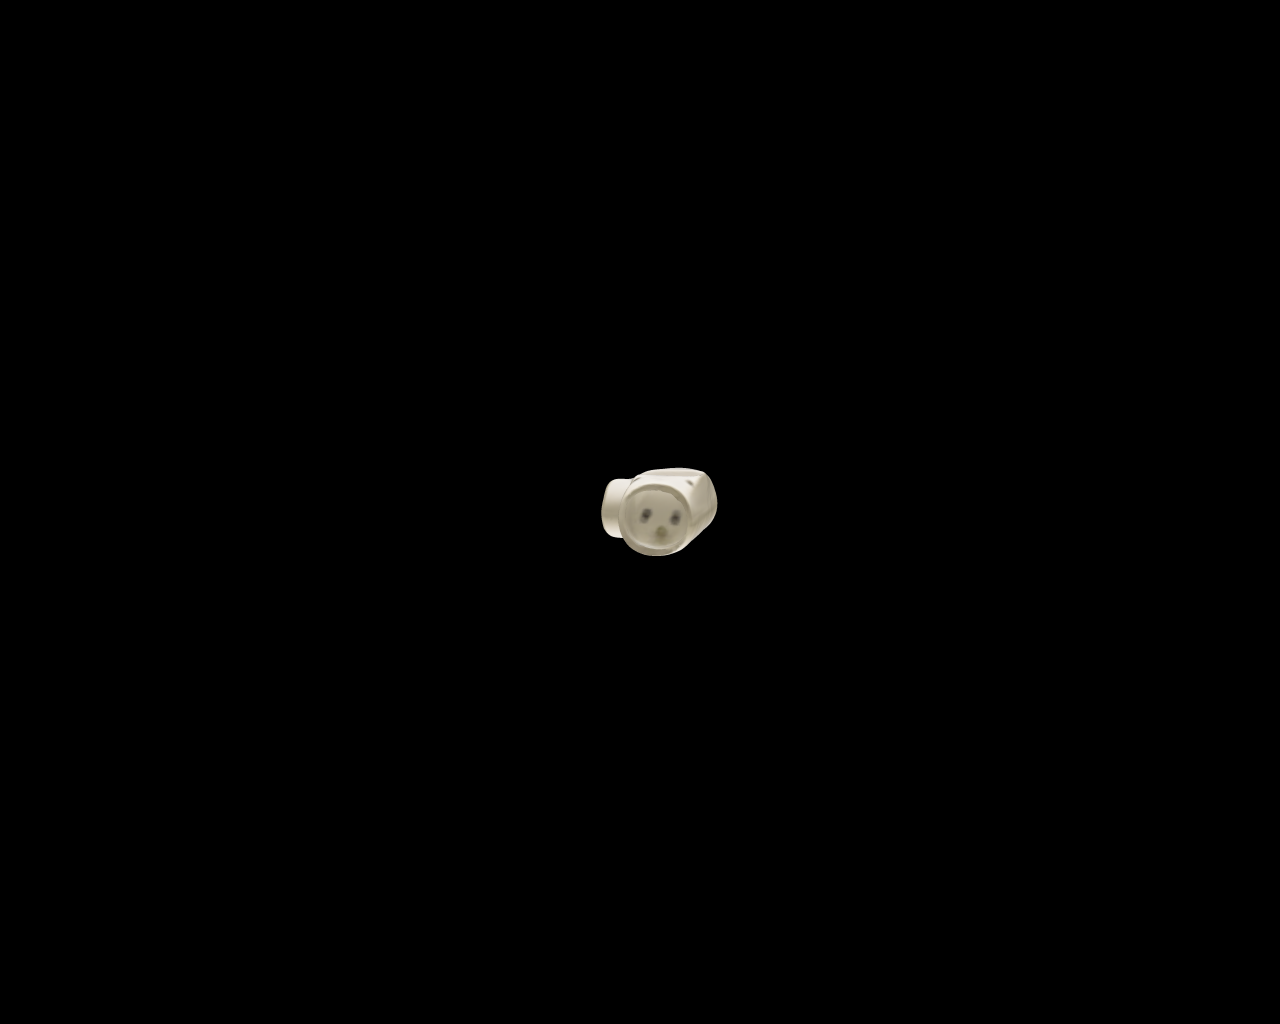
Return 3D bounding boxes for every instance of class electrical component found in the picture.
[{"bbox_3d":[0.001,-0.003,0.650,0.079,0.043,0.077,3,10,15],"label":"electrical component"}]
